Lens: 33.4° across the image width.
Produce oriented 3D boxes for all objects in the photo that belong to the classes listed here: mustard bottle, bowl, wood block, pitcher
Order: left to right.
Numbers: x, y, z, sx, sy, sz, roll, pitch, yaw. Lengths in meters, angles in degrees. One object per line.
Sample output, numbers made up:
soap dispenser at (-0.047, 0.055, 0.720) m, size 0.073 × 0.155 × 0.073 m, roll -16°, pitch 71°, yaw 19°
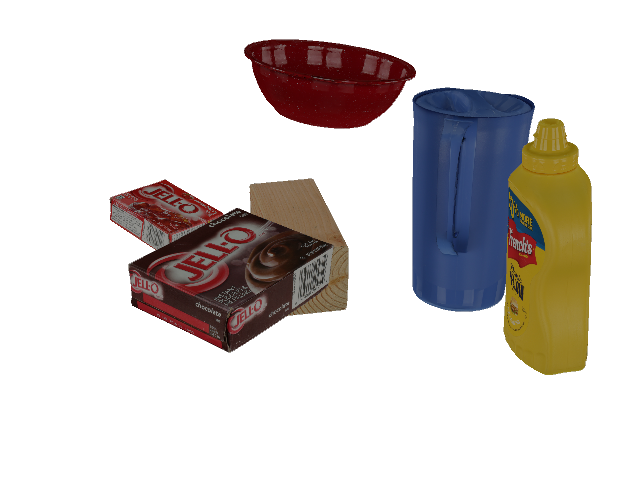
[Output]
wood block at (-0.031, 0.004, 1.367) m, size 0.090 × 0.090 × 0.206 m, roll -5°, pitch 28°, yaw -11°
bowl at (0.006, -0.144, 1.001) m, size 0.162 × 0.055 × 0.162 m, roll 7°, pitch 22°, yaw -3°
pitcher at (0.161, -0.043, 1.205) m, size 0.149 × 0.243 × 0.145 m, roll -9°, pitch 24°, yaw -25°
mustard bottle at (0.174, 0.000, 0.815) m, size 0.058 × 0.192 × 0.096 m, roll -7°, pitch 26°, yaw -6°

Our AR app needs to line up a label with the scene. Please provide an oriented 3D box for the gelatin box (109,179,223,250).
gelatin box at (-0.153, -0.025, 1.057) m, size 0.089 × 0.030 × 0.073 m, roll 30°, pitch 35°, yaw 31°

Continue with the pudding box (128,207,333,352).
pudding box at (-0.059, 0.024, 0.724) m, size 0.090 × 0.039 × 0.113 m, roll 22°, pitch 32°, yaw 31°
